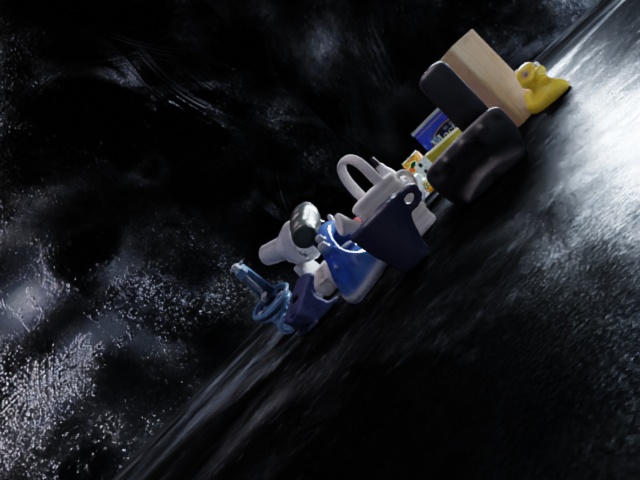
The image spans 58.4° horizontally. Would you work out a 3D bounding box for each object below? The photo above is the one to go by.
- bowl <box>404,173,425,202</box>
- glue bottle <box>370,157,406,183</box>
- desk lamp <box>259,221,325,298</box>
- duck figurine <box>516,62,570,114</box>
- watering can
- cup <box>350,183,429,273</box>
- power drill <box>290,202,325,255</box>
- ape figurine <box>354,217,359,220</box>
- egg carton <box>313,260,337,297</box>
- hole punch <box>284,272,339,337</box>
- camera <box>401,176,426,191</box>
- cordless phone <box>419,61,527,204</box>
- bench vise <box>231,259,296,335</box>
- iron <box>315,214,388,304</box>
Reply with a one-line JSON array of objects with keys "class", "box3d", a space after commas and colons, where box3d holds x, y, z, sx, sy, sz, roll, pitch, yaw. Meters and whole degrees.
[{"class": "bowl", "box3d": [0.178, -0.066, 1.275, 0.167, 0.074, 0.167, -45, 0, 1]}, {"class": "glue bottle", "box3d": [0.188, -0.146, 1.443, 0.037, 0.173, 0.078, -44, 1, -2]}, {"class": "desk lamp", "box3d": [-0.056, 0.065, 1.535, 0.203, 0.213, 0.118, -44, 1, 41]}, {"class": "duck figurine", "box3d": [0.397, -0.287, 1.054, 0.077, 0.086, 0.104, -45, 1, -2]}, {"class": "watering can", "box3d": [0.099, -0.069, 1.014, 0.173, 0.194, 0.101, -45, 1, -43]}, {"class": "cup", "box3d": [0.113, -0.011, 0.790, 0.117, 0.095, 0.092, -44, 1, 15]}, {"class": "power drill", "box3d": [0.012, 0.005, 1.276, 0.075, 0.208, 0.230, -44, 1, 12]}, {"class": "ape figurine", "box3d": [0.117, -0.019, 1.445, 0.077, 0.092, 0.076, -44, 1, 20]}, {"class": "egg carton", "box3d": [0.039, 0.074, 1.430, 0.107, 0.069, 0.150, -44, 1, 29]}, {"class": "hole punch", "box3d": [-0.032, 0.130, 1.160, 0.101, 0.091, 0.108, -45, 1, -28]}, {"class": "camera", "box3d": [0.205, -0.114, 1.631, 0.143, 0.101, 0.137, -45, 1, -14]}, {"class": "cordless phone", "box3d": [0.195, -0.155, 0.843, 0.147, 0.185, 0.094, -44, 1, 8]}, {"class": "bench vise", "box3d": [-0.141, 0.145, 1.447, 0.121, 0.219, 0.207, -45, 1, -14]}, {"class": "iron", "box3d": [0.044, 0.022, 1.047, 0.118, 0.141, 0.258, -44, 1, 15]}]
